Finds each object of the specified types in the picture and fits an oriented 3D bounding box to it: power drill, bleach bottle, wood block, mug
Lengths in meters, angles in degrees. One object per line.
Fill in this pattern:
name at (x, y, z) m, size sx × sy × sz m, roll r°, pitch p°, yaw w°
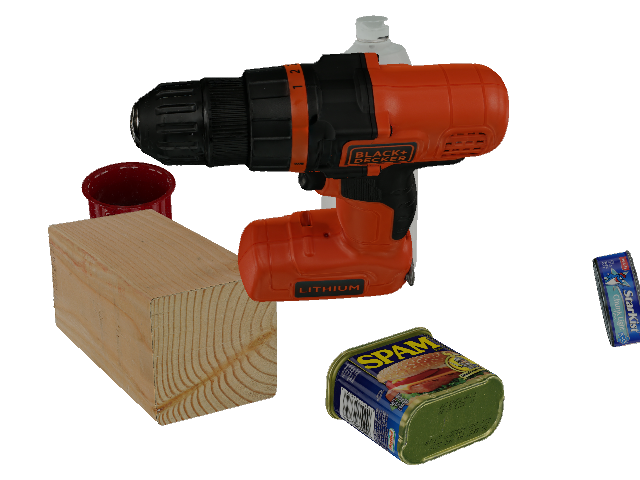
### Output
power drill at (-0.005, -0.028, 0.578) m, size 0.184 × 0.057 × 0.188 m, roll -2°, pitch -26°, yaw -7°
bleach bottle at (0.044, -0.088, 1.031) m, size 0.102 × 0.251 × 0.068 m, roll -9°, pitch 23°, yaw -17°
wood block at (-0.120, 0.047, 0.775) m, size 0.090 × 0.090 × 0.206 m, roll -10°, pitch 19°, yaw -30°
mug at (-0.195, -0.016, 1.075) m, size 0.093 × 0.081 × 0.117 m, roll 8°, pitch 33°, yaw 8°

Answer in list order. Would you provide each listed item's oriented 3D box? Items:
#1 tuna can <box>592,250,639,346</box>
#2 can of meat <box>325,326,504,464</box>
tuna can at (0.275, 0.054, 0.982) m, size 0.034 × 0.086 × 0.086 m, roll -12°, pitch -2°, yaw 11°
can of meat at (0.069, 0.111, 0.766) m, size 0.101 × 0.057 × 0.084 m, roll -13°, pitch 27°, yaw -34°
